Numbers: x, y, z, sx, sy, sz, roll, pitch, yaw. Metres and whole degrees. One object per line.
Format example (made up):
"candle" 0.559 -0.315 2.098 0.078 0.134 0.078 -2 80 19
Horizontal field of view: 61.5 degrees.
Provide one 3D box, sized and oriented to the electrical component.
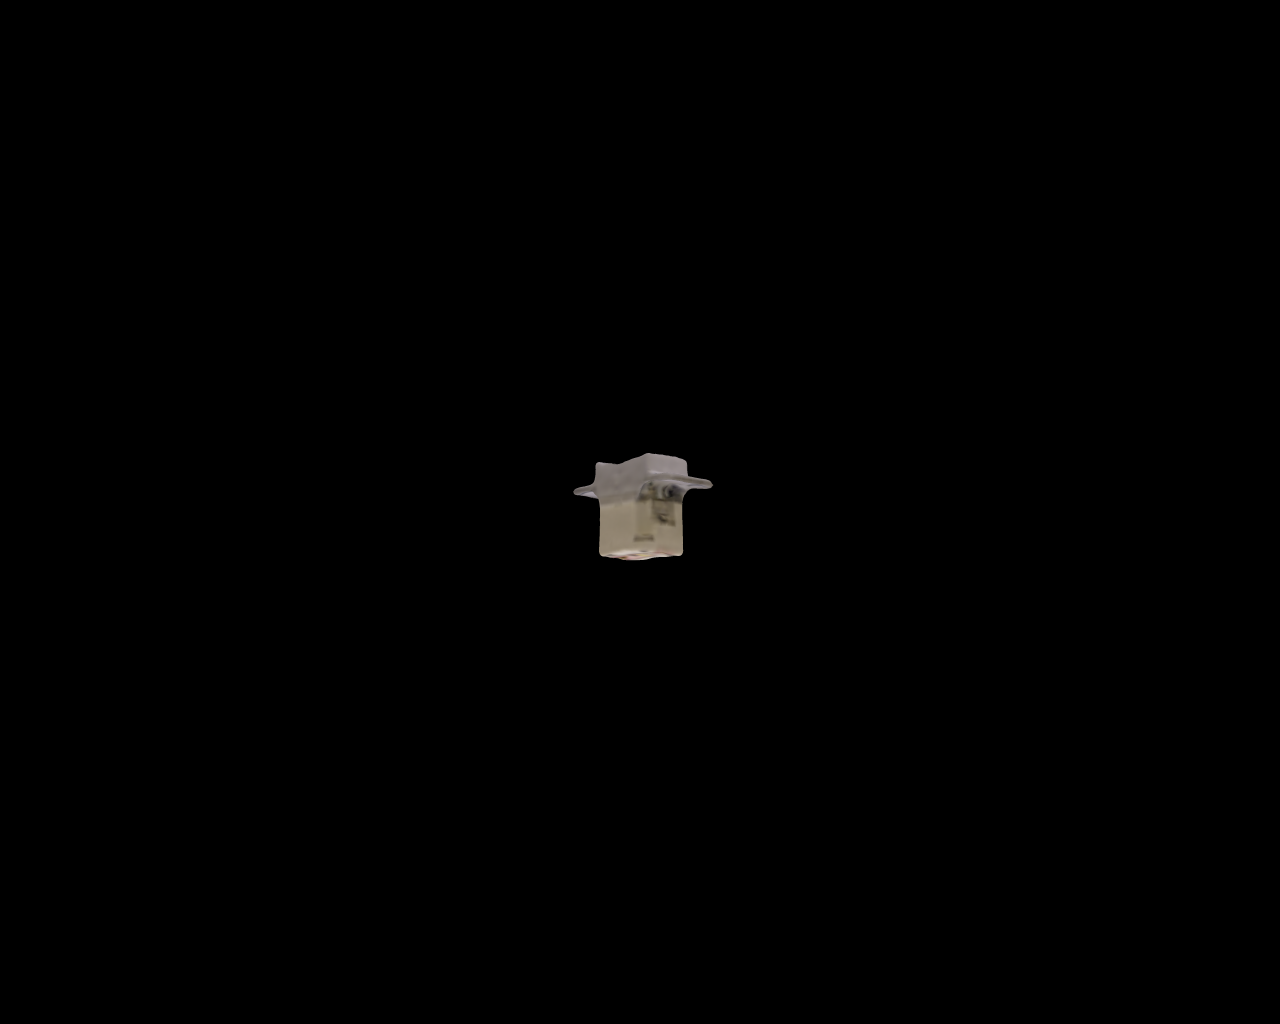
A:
"electrical component" 0.001 -0.003 0.650 0.081 0.063 0.042 -8 -12 43
